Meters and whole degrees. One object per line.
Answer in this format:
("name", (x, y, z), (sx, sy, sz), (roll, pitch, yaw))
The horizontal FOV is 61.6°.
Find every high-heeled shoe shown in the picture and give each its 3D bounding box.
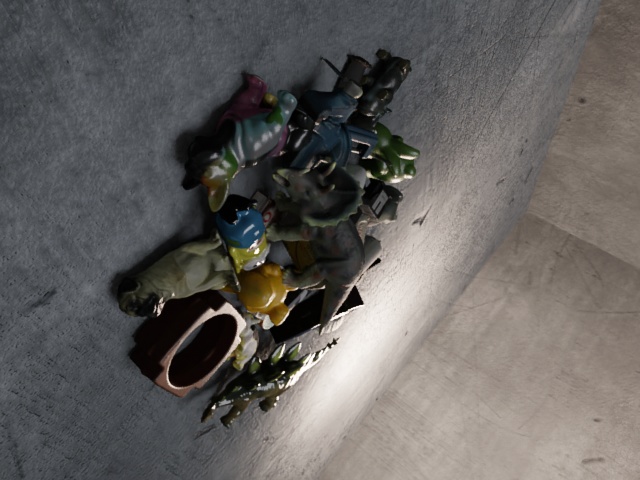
("high-heeled shoe", (-0.033, 0.115, 1.326), (0.249, 0.086, 0.145), (-58, 146, -32))

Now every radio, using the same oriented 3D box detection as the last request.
("radio", (-0.009, 0.181, 1.352), (0.230, 0.073, 0.131), (-28, 170, 24))

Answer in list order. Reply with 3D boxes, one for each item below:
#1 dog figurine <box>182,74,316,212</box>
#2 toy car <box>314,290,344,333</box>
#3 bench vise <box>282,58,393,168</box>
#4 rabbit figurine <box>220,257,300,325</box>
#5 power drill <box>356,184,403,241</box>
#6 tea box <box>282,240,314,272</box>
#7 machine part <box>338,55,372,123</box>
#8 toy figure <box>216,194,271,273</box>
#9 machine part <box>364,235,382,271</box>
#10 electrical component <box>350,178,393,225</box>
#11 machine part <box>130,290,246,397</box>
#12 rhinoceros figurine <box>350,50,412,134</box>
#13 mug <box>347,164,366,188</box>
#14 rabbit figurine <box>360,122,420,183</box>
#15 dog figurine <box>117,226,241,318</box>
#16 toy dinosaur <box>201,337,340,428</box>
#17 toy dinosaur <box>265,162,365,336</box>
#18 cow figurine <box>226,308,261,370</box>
("dog figurine", (-0.122, -0.145, 0.873), (0.219, 0.109, 0.191), (-53, 157, 1))
("toy car", (0.014, 0.208, 1.520), (0.161, 0.103, 0.109), (-29, 142, -48))
("bench vise", (0.040, -0.206, 1.044), (0.240, 0.129, 0.223), (4, 123, -47))
("rabbit figurine", (-0.124, 0.089, 1.075), (0.122, 0.162, 0.173), (-58, 177, 3))
("power drill", (0.136, -0.081, 1.428), (0.207, 0.086, 0.231), (-34, 142, -47))
("tea box", (-0.002, -0.004, 1.190), (0.098, 0.068, 0.170), (61, 34, -14))
("machine part", (0.057, -0.301, 1.086), (0.084, 0.039, 0.138), (-6, 127, -48))
("toy figure", (-0.135, -0.016, 0.938), (0.082, 0.089, 0.180), (-22, 149, -6))
("machine part", (0.104, 0.054, 1.505), (0.243, 0.079, 0.079), (-42, 152, -49))
("electrical component", (0.118, -0.085, 1.305), (0.119, 0.048, 0.074), (-54, 140, -15))
("machine part", (-0.253, 0.193, 1.048), (0.201, 0.087, 0.200), (-48, 153, -15))
("rhinoceros figurine", (0.125, -0.314, 1.160), (0.190, 0.073, 0.112), (-59, 165, 0))
("mug", (0.066, -0.120, 1.259), (0.107, 0.081, 0.109), (-51, 150, -33))
("rabbit figurine", (0.148, -0.203, 1.257), (0.121, 0.159, 0.170), (-47, 139, 1))
("dog figurine", (-0.247, 0.065, 0.933), (0.191, 0.121, 0.172), (-22, 170, -8))
("toy dinosaur", (-0.119, 0.353, 1.385), (0.471, 0.105, 0.198), (-16, 150, -53))
("toy dinosaur", (0.017, 0.014, 1.021), (0.131, 0.192, 0.404), (-58, 134, -48))
("cow figurine", (-0.173, 0.213, 1.231), (0.098, 0.068, 0.167), (-41, 154, -41))
